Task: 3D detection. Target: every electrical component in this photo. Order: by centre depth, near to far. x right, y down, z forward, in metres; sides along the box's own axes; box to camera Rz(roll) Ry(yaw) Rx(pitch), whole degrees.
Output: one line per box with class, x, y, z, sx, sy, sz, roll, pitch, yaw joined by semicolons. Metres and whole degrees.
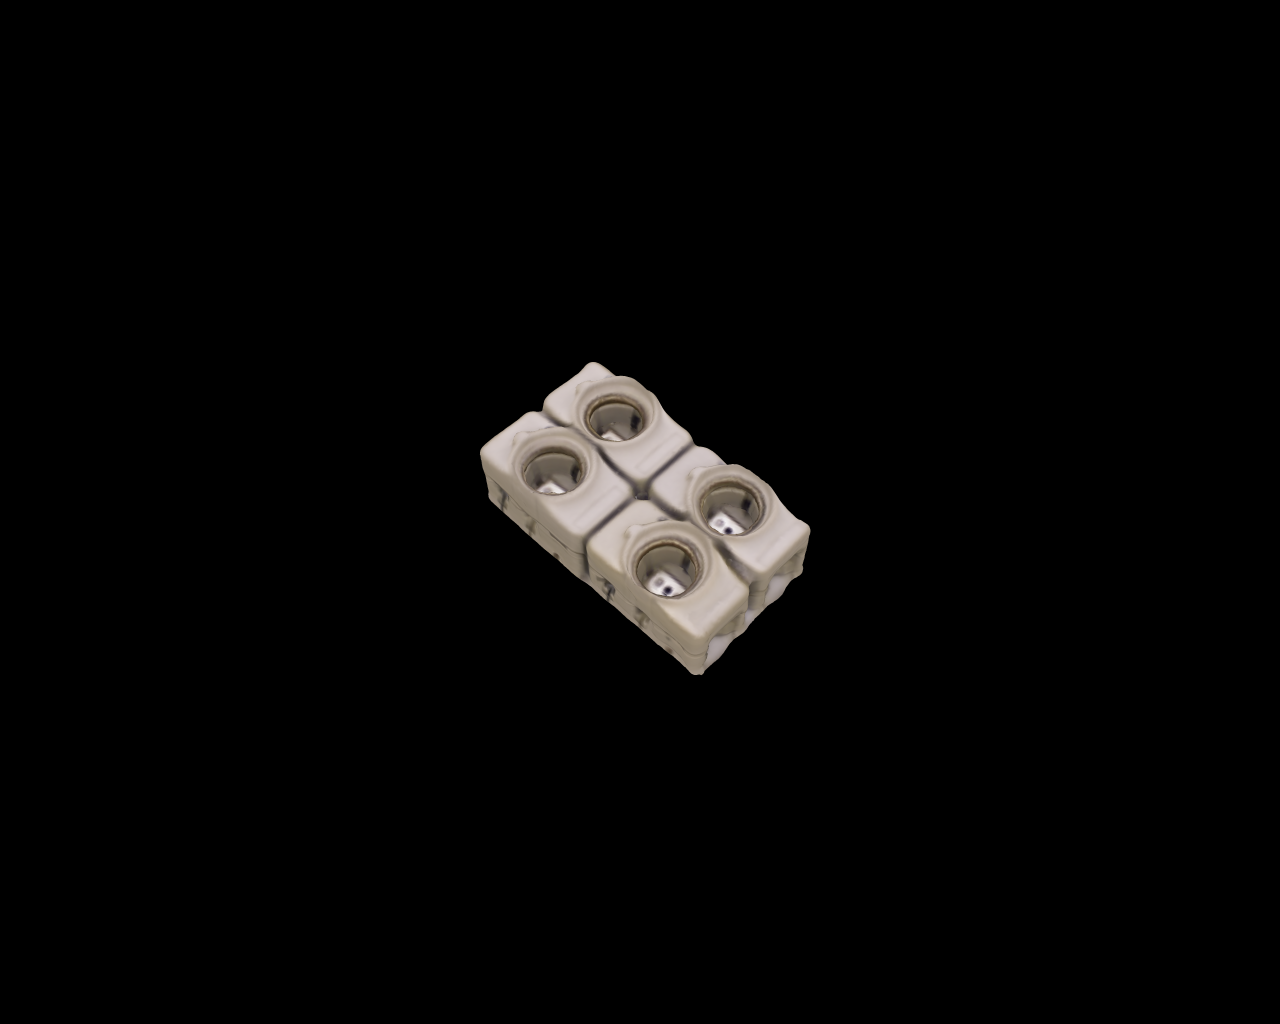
electrical component;0.001;-0.003;0.650;0.186;0.105;0.060;39;-24;22
